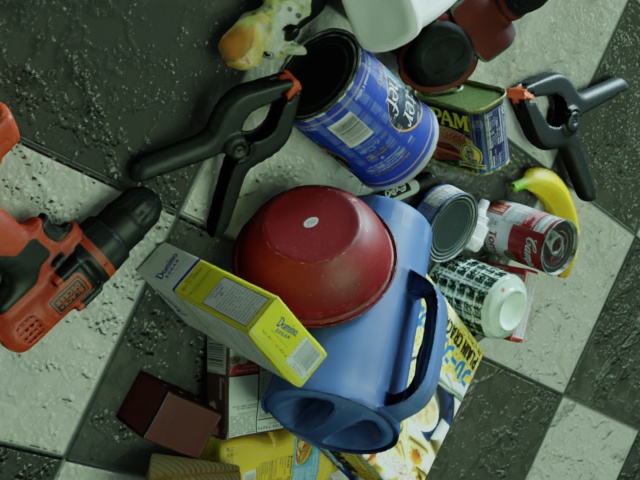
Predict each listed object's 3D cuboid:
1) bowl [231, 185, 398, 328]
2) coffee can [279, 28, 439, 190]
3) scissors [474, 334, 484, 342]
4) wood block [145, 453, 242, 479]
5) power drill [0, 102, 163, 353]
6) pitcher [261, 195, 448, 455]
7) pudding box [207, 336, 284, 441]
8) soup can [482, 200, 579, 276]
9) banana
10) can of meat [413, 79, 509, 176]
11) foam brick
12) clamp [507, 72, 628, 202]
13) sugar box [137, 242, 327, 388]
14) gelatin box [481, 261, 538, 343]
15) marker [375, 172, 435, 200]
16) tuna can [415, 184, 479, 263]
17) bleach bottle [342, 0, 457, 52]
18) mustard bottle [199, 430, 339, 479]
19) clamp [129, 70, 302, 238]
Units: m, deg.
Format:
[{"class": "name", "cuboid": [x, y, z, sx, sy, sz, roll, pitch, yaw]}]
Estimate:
[{"class": "bowl", "cuboid": [-0.007, 0.001, 1.005, 0.162, 0.162, 0.055, -40, 150, -24]}, {"class": "coffee can", "cuboid": [0.037, -0.125, 1.042, 0.140, 0.103, 0.103, 35, 81, -43]}, {"class": "scissors", "cuboid": [0.146, 0.133, 1.297, 0.201, 0.016, 0.096, -41, 128, -23]}, {"class": "wood block", "cuboid": [-0.140, 0.322, 1.028, 0.090, 0.090, 0.206, 11, 108, -12]}, {"class": "power drill", "cuboid": [-0.233, -0.022, 0.871, 0.184, 0.057, 0.187, -47, 131, -17]}, {"class": "pitcher", "cuboid": [0.046, 0.077, 1.049, 0.145, 0.149, 0.242, 105, 2, -59]}, {"class": "pudding box", "cuboid": [-0.069, 0.140, 1.078, 0.089, 0.039, 0.113, -1, 94, -43]}, {"class": "soup can", "cuboid": [0.247, -0.004, 1.274, 0.068, 0.102, 0.068, -16, 116, -37]}, {"class": "banana", "cuboid": [0.294, -0.032, 1.355, 0.069, 0.037, 0.197, -42, 129, -5]}, {"class": "can of meat", "cuboid": [0.154, -0.123, 1.149, 0.057, 0.102, 0.084, -33, 127, -30]}, {"class": "foam brick", "cuboid": [-0.144, 0.169, 1.027, 0.078, 0.053, 0.051, 34, 83, -44]}, {"class": "clamp", "cuboid": [0.301, -0.138, 1.314, 0.209, 0.036, 0.164, 9, 93, -42]}, {"class": "sugar box", "cuboid": [-0.081, 0.064, 0.957, 0.048, 0.176, 0.093, -49, 132, -14]}, {"class": "gelatin box", "cuboid": [0.219, 0.074, 1.291, 0.030, 0.073, 0.089, 14, 87, -44]}, {"class": "marker", "cuboid": [0.081, -0.050, 1.168, 0.120, 0.020, 0.020, -24, 120, -34]}, {"class": "tuna can", "cuboid": [0.140, -0.019, 1.212, 0.086, 0.034, 0.086, -26, 132, -34]}, {"class": "bleach bottle", "cuboid": [0.107, -0.262, 1.040, 0.250, 0.068, 0.102, -37, 110, -52]}, {"class": "mustard bottle", "cuboid": [-0.044, 0.240, 1.139, 0.191, 0.058, 0.096, -2, 106, -41]}, {"class": "clamp", "cuboid": [-0.078, -0.079, 0.977, 0.171, 0.039, 0.120, -37, 138, 3]}]
